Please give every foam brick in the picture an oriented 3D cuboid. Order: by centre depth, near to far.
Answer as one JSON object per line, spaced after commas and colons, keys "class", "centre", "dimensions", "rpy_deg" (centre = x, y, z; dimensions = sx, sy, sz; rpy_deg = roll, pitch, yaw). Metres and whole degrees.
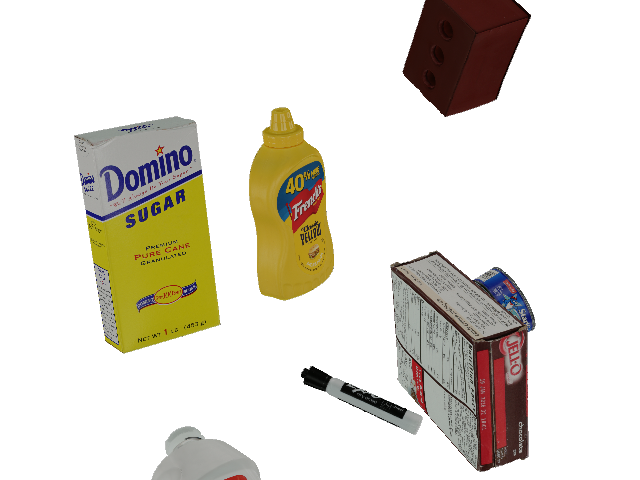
{"class": "foam brick", "centre": [0.099, -0.134, 0.733], "dimensions": [0.051, 0.053, 0.078], "rpy_deg": [-23, -31, -29]}

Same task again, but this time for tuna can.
{"class": "tuna can", "centre": [0.211, 0.076, 1.243], "dimensions": [0.033, 0.086, 0.086], "rpy_deg": [-30, 6, -10]}

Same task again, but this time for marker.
{"class": "marker", "centre": [0.037, 0.148, 0.997], "dimensions": [0.121, 0.020, 0.020], "rpy_deg": [23, 6, 15]}

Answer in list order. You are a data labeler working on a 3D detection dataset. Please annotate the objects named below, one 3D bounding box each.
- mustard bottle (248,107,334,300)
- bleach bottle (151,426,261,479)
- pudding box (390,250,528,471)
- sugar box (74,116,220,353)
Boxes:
{"class": "mustard bottle", "centre": [-0.031, -0.042, 1.092], "dimensions": [0.058, 0.192, 0.096], "rpy_deg": [14, 30, 37]}
{"class": "bleach bottle", "centre": [-0.067, 0.215, 0.715], "dimensions": [0.102, 0.068, 0.251], "rpy_deg": [-15, 33, -16]}
{"class": "pudding box", "centre": [0.082, 0.070, 0.641], "dimensions": [0.039, 0.090, 0.114], "rpy_deg": [-14, 27, -19]}
{"class": "sugar box", "centre": [-0.139, -0.006, 0.869], "dimensions": [0.093, 0.176, 0.048], "rpy_deg": [-16, 22, -30]}
